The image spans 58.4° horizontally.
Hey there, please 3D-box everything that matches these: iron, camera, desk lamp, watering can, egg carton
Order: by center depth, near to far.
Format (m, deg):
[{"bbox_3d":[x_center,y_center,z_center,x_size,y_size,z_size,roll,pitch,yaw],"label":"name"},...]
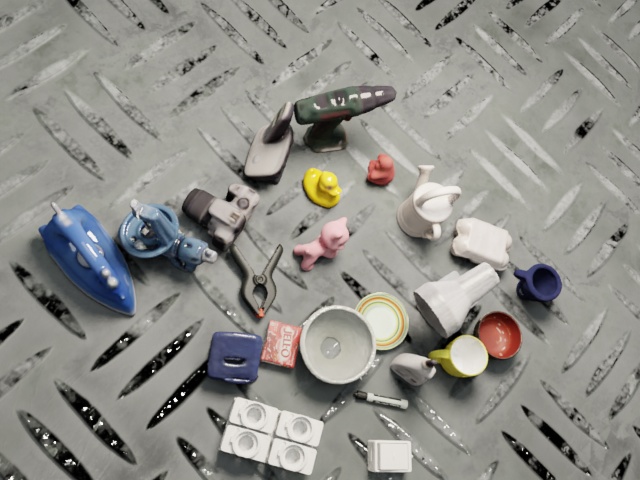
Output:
[{"bbox_3d":[-0.452,0.037,1.143,0.119,0.141,0.258,-38,84,-22],"label":"iron"},{"bbox_3d":[0.288,0.127,1.257,0.203,0.213,0.118,-31,81,-21],"label":"desk lamp"},{"bbox_3d":[-0.222,-0.072,1.258,0.137,0.100,0.143,31,68,-2],"label":"camera"},{"bbox_3d":[0.254,-0.089,1.330,0.101,0.194,0.173,-27,80,-20],"label":"watering can"},{"bbox_3d":[0.395,0.010,1.399,0.150,0.069,0.107,19,69,-7],"label":"egg carton"}]

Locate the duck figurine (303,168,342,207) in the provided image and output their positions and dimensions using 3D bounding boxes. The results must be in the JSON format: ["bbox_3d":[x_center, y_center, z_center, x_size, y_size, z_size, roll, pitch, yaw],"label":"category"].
[{"bbox_3d":[0.010,-0.133,1.343,0.078,0.086,0.104,-41,85,-22],"label":"duck figurine"}]

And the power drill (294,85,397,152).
[{"bbox_3d":[0.044,-0.287,1.336,0.230,0.208,0.075,-11,75,-17],"label":"power drill"}]

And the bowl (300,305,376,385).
[{"bbox_3d":[0.033,0.229,1.235,0.168,0.074,0.167,4,71,-12],"label":"bowl"}]

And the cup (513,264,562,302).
[{"bbox_3d":[0.505,0.107,1.380,0.118,0.095,0.092,21,69,-6],"label":"cup"}]

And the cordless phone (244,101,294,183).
[{"bbox_3d":[-0.106,-0.221,1.290,0.094,0.185,0.147,15,69,-8],"label":"cordless phone"}]

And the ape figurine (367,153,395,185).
[{"bbox_3d":[0.152,-0.177,1.388,0.078,0.092,0.076,-40,85,-22],"label":"ape figurine"}]

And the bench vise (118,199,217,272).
[{"bbox_3d":[-0.307,-0.021,1.156,0.207,0.219,0.121,6,71,-12],"label":"bench vise"}]

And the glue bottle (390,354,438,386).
[{"bbox_3d":[0.210,0.270,1.212,0.078,0.173,0.037,39,68,2],"label":"glue bottle"}]

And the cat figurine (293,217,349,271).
[{"bbox_3d":[0.012,0.005,1.281,0.128,0.117,0.067,-29,81,-20],"label":"cat figurine"}]

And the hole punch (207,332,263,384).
[{"bbox_3d":[-0.173,0.241,1.172,0.109,0.091,0.101,7,71,-11],"label":"hole punch"}]
